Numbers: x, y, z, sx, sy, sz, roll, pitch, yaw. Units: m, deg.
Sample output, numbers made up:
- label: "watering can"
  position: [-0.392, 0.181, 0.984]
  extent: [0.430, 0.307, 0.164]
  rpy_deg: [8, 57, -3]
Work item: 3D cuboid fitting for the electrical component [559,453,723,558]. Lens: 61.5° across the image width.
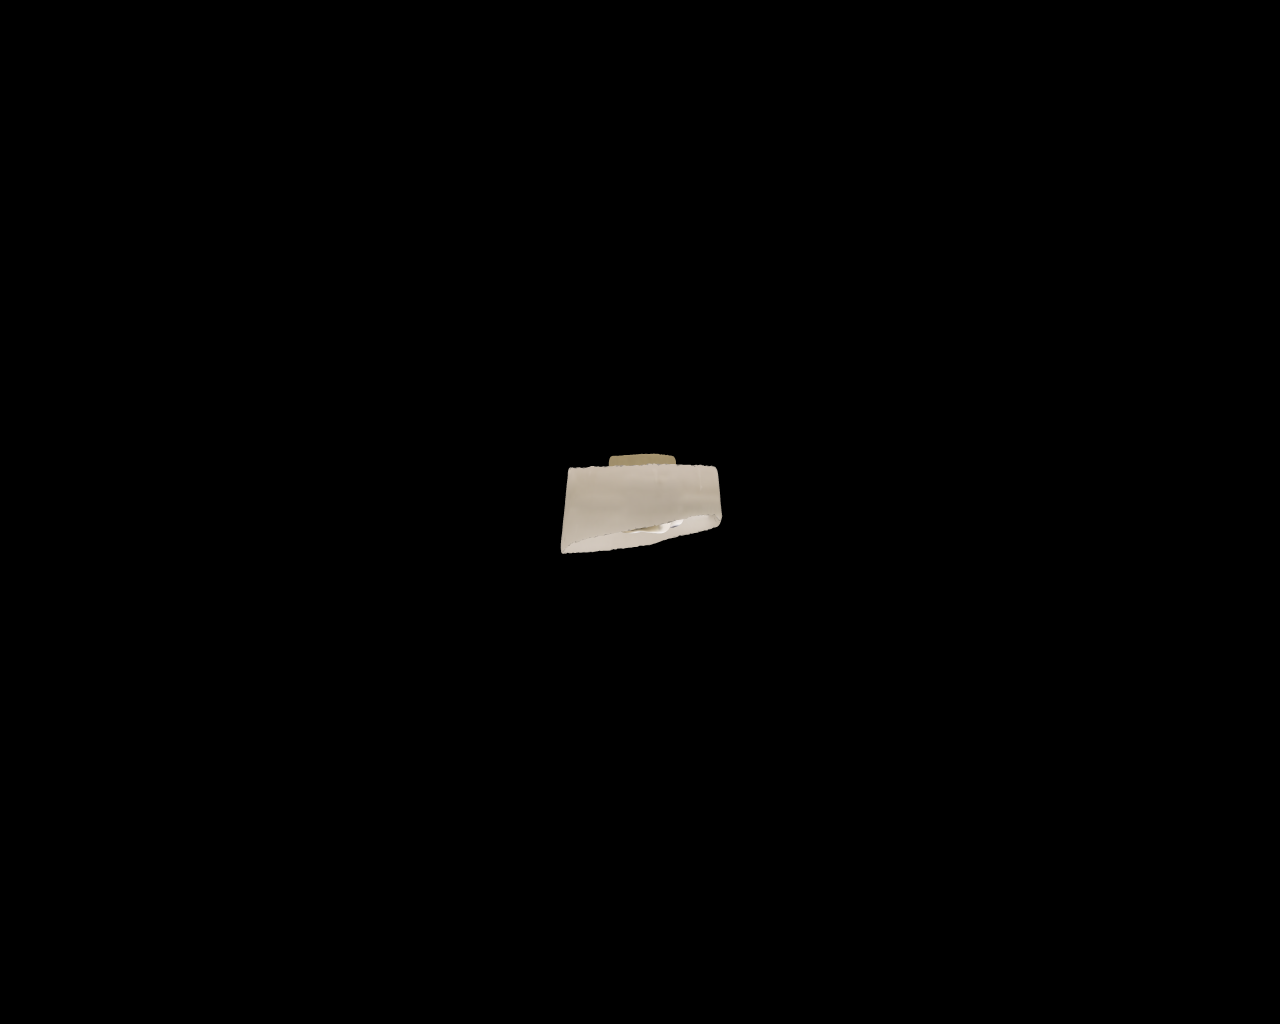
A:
- label: "electrical component"
  position: [0.001, -0.003, 0.650]
  extent: [0.099, 0.064, 0.099]
  rpy_deg: [0, 0, 0]
